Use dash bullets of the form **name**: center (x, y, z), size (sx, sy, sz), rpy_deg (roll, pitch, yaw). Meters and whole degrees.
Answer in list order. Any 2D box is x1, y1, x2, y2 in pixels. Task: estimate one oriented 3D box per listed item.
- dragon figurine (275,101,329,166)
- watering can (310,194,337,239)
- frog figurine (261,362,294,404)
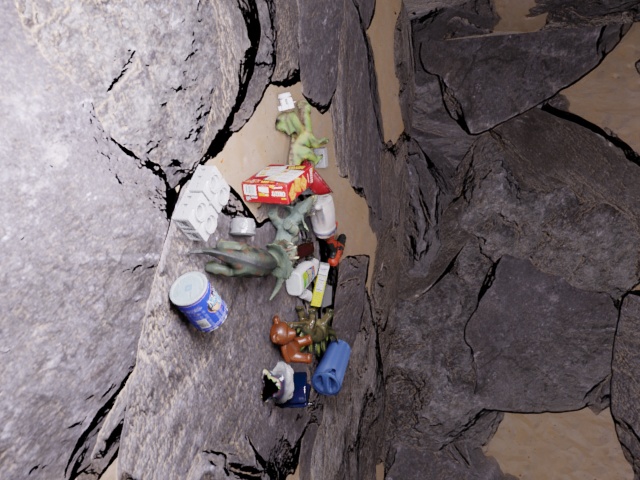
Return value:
- **dragon figurine**: center (-0.097, -0.362, 1.913), size (0.239, 0.121, 0.419), rpy_deg (50, 47, -35)
- **watering can**: center (0.006, -0.106, 2.098), size (0.353, 0.104, 0.221), rpy_deg (-82, 165, -68)
- **frog figurine**: center (-0.129, 0.504, 1.845), size (0.160, 0.121, 0.138), rpy_deg (-4, 77, -56)
